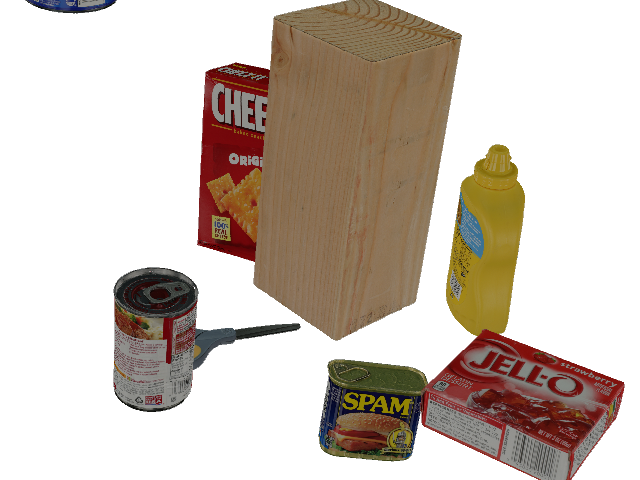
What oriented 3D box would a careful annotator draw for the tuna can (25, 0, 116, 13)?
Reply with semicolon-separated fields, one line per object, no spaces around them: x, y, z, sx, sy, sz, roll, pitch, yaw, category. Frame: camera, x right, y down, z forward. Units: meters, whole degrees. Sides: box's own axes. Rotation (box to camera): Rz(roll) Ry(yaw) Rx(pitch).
-0.215;-0.227;0.917;0.086;0.034;0.086;5;34;-4;tuna can

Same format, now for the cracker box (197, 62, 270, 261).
-0.055;-0.080;1.216;0.164;0.214;0.072;16;25;26;cracker box

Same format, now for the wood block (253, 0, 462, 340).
0.021;-0.049;0.733;0.090;0.206;0.091;-22;41;-39;wood block

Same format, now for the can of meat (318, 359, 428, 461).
0.052;0.174;1.086;0.102;0.084;0.057;7;19;-7;can of meat

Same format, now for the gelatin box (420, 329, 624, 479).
0.110;0.089;0.587;0.089;0.030;0.073;21;35;29;gelatin box

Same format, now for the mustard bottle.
0.163;-0.007;1.044;0.058;0.192;0.096;-4;36;-9;mustard bottle

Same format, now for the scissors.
-0.108;0.116;1.183;0.201;0.016;0.096;3;26;-17;scissors

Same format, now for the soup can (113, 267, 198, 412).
-0.138;0.083;0.887;0.068;0.102;0.068;5;32;-3;soup can
